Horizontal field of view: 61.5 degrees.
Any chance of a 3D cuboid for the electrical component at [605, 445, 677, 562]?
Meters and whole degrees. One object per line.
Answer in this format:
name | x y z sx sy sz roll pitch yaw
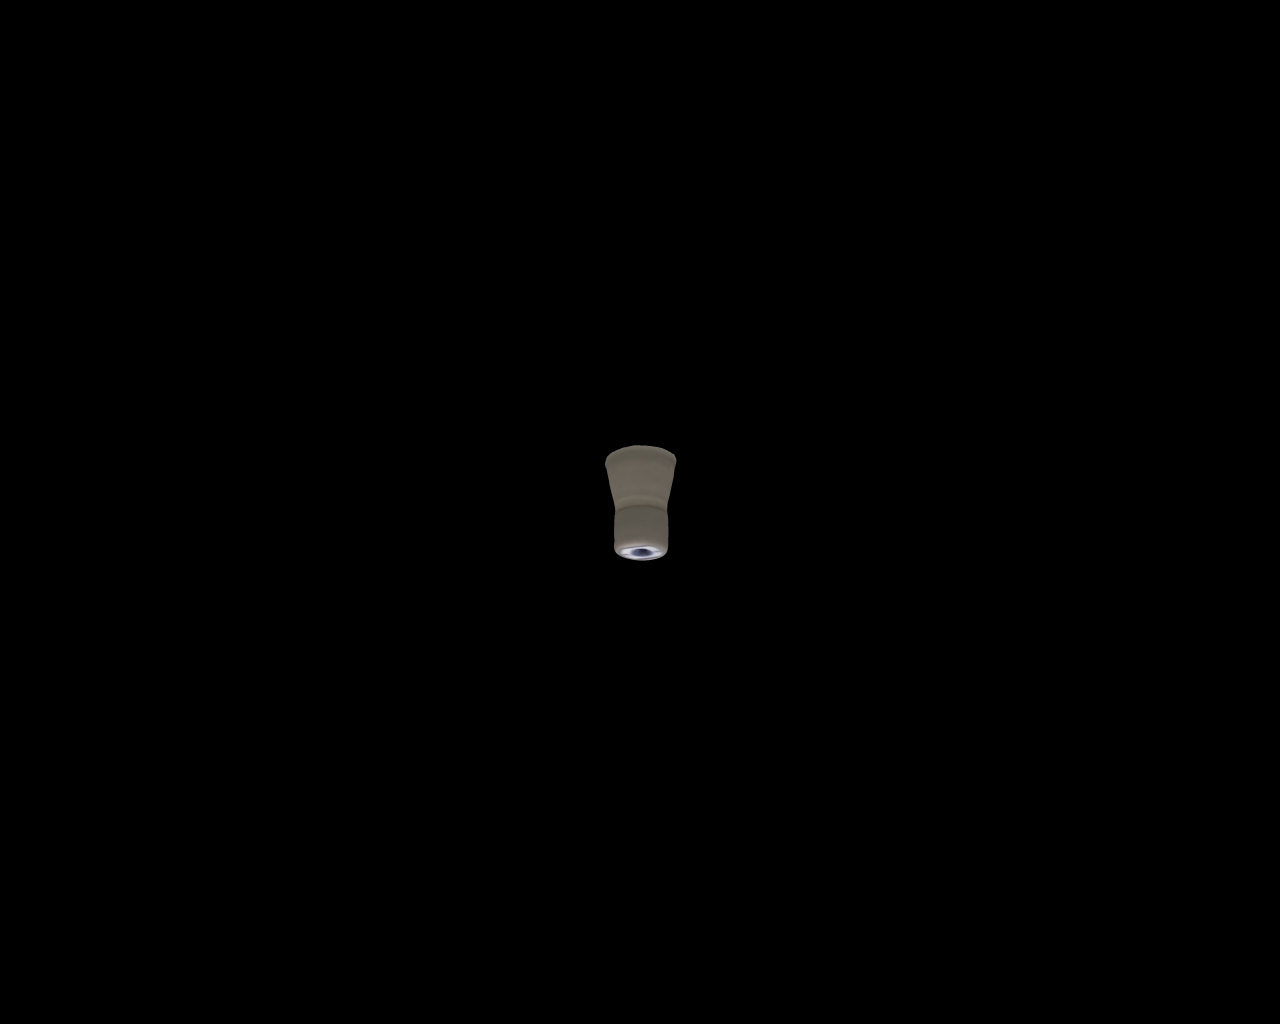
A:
electrical component | 0.001 -0.003 0.650 0.044 0.065 0.044 0 -22 0
